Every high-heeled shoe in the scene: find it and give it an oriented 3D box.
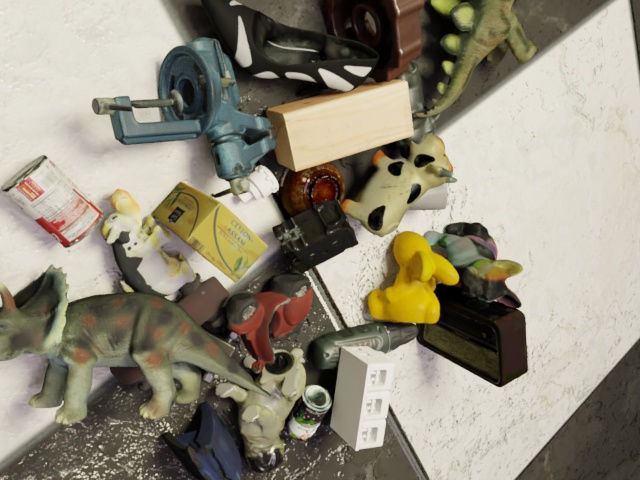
[{"bbox_3d":[-0.034,-0.284,0.755,0.248,0.145,0.086,30,52,-43],"label":"high-heeled shoe"}]

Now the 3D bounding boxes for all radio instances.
[{"bbox_3d":[0.285,0.172,1.037,0.073,0.230,0.131,-16,110,-29],"label":"radio"}]

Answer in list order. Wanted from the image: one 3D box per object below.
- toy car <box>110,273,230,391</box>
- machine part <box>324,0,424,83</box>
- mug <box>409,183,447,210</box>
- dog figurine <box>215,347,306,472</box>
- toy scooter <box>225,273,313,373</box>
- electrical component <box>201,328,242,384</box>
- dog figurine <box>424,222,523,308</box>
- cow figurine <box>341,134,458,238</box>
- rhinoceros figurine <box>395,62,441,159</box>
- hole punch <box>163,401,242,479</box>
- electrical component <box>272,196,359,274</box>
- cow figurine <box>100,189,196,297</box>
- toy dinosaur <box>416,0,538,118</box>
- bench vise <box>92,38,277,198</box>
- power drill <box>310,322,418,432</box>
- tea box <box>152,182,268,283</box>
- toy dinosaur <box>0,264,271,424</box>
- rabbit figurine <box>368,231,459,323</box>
[{"bbox_3d":[-0.226,0.134,0.810,0.202,0.053,0.089,-43,102,-16],"label":"toy car"},{"bbox_3d":[0.079,-0.326,0.807,0.056,0.180,0.179,-33,118,-25],"label":"machine part"},{"bbox_3d":[0.172,-0.091,0.981,0.107,0.109,0.080,-3,81,4],"label":"mug"},{"bbox_3d":[-0.077,0.296,0.935,0.172,0.121,0.190,-30,131,-19],"label":"dog figurine"},{"bbox_3d":[-0.077,0.135,0.869,0.184,0.075,0.135,-20,111,-49],"label":"toy scooter"},{"bbox_3d":[-0.170,0.184,0.867,0.078,0.045,0.102,24,86,-6],"label":"electrical component"},{"bbox_3d":[0.313,0.048,1.028,0.191,0.219,0.108,-15,114,-28],"label":"dog figurine"},{"bbox_3d":[0.140,-0.091,0.895,0.195,0.127,0.085,-54,160,5],"label":"cow figurine"},{"bbox_3d":[0.160,-0.215,0.952,0.112,0.073,0.190,-37,118,-31],"label":"rhinoceros figurine"},{"bbox_3d":[-0.175,0.338,0.867,0.092,0.116,0.142,-36,120,-29],"label":"hole punch"},{"bbox_3d":[-0.002,-0.003,0.871,0.115,0.058,0.134,-26,157,4],"label":"electrical component"},{"bbox_3d":[-0.257,0.013,0.752,0.098,0.068,0.167,-38,119,-11],"label":"cow figurine"},{"bbox_3d":[0.291,-0.394,0.955,0.198,0.105,0.471,27,75,-28],"label":"toy dinosaur"},{"bbox_3d":[-0.176,-0.156,0.710,0.240,0.129,0.223,-17,105,-46],"label":"bench vise"},{"bbox_3d":[0.085,0.259,1.026,0.232,0.086,0.207,3,105,-31],"label":"power drill"},{"bbox_3d":[-0.156,-0.015,0.743,0.068,0.170,0.098,-49,124,-9],"label":"tea box"},{"bbox_3d":[-0.259,0.132,0.715,0.405,0.131,0.192,3,91,-27],"label":"toy dinosaur"},{"bbox_3d":[0.170,0.066,0.999,0.122,0.162,0.173,6,82,-23],"label":"rabbit figurine"}]
